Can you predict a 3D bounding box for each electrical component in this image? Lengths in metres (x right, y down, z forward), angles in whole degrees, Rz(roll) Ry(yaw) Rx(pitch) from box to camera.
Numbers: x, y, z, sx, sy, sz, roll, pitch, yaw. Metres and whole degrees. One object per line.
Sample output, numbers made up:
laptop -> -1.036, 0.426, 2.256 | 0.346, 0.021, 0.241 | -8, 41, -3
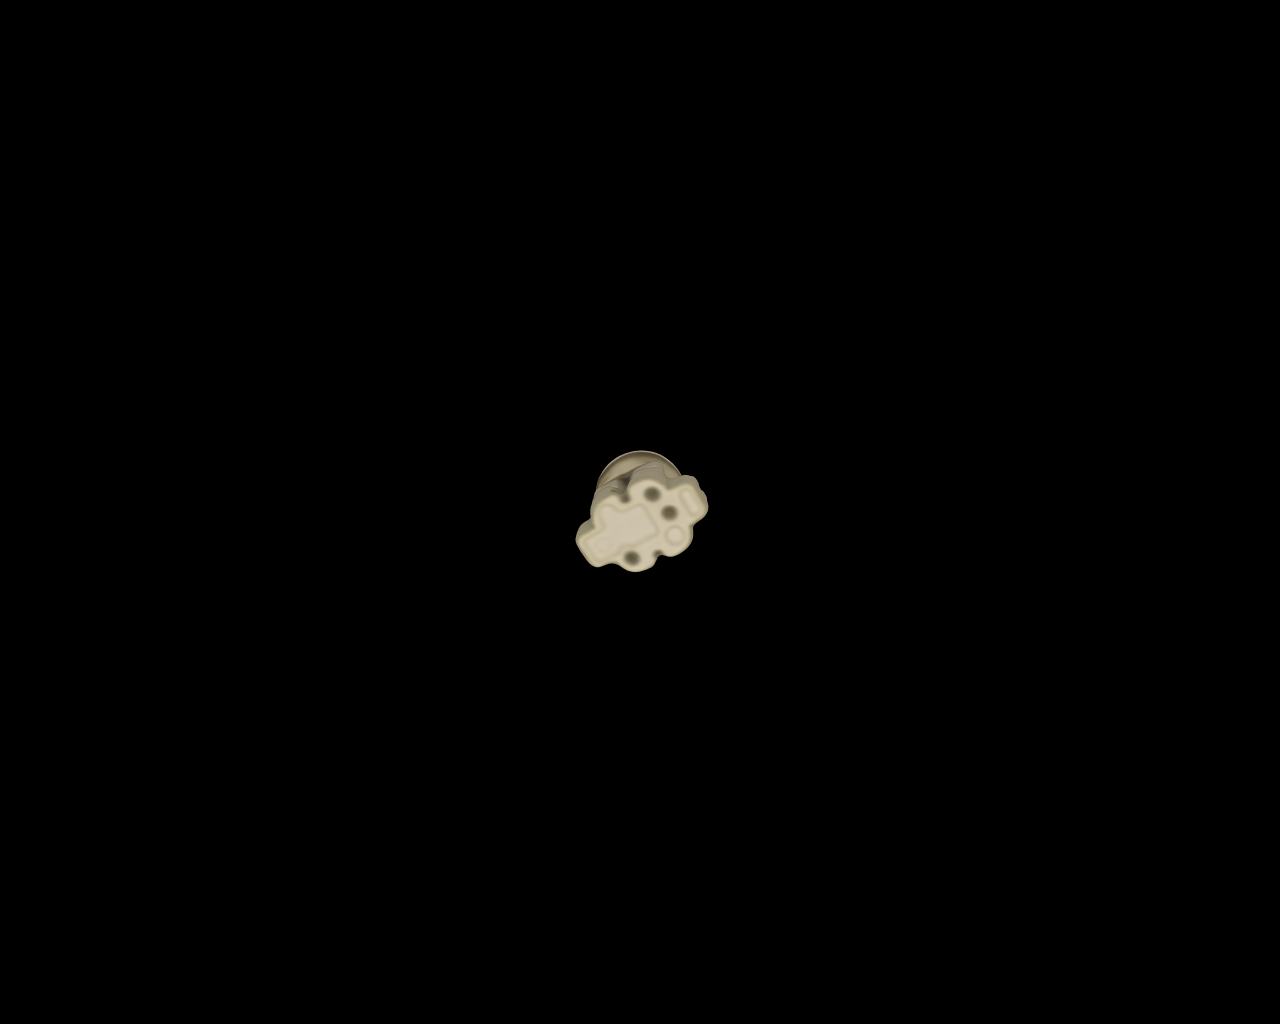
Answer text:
electrical component -> 0.001, -0.003, 0.650 | 0.078, 0.058, 0.057 | -26, 21, 11
